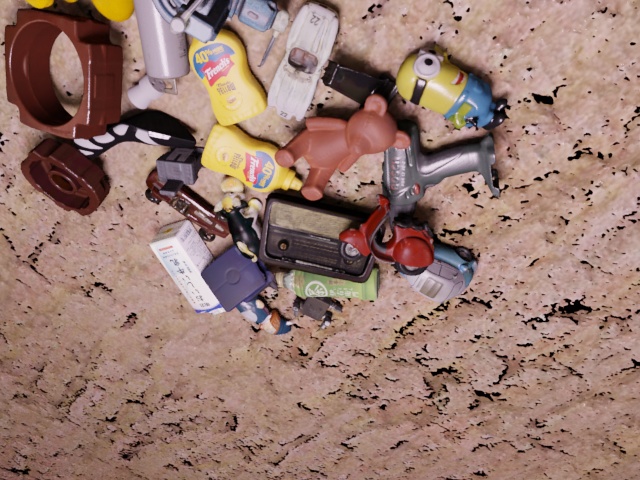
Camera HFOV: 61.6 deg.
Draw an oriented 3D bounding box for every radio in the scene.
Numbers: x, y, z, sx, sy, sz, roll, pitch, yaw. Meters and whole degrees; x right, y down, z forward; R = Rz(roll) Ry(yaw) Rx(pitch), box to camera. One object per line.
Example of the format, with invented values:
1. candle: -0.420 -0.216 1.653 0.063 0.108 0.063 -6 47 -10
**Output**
1. radio: -0.002 -0.003 1.033 0.230 0.073 0.131 13 105 -6

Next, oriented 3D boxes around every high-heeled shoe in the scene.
1. high-heeled shoe: -0.362 -0.181 1.035 0.249 0.086 0.145 22 128 4

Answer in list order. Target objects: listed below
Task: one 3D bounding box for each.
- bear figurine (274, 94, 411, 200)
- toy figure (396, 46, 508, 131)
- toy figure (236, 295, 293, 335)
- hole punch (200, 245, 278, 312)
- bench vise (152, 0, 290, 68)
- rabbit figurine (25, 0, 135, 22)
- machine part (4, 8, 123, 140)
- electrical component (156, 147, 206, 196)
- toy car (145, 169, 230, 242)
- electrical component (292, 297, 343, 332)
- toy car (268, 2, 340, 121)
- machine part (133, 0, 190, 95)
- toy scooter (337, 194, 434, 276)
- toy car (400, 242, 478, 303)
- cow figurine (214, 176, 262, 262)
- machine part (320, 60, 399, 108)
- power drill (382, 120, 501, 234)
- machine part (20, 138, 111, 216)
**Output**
1. bear figurine: 0.041 -0.154 0.899 0.196 0.132 0.120 -2 136 47
2. toy figure: 0.207 -0.233 0.860 0.180 0.082 0.089 29 124 -10
3. toy figure: -0.132 0.174 1.240 0.154 0.058 0.064 41 168 -15
4. hole punch: -0.175 0.077 1.138 0.116 0.092 0.142 -43 77 30
5. bench vise: -0.153 -0.333 0.770 0.223 0.241 0.129 32 124 -21
6. rabbit figurine: -0.367 -0.423 0.851 0.173 0.122 0.162 30 147 -36
7. machine part: -0.444 -0.288 0.937 0.202 0.087 0.200 17 112 18
8. electrical component: -0.271 -0.134 1.020 0.075 0.119 0.047 9 126 11
9. toy car: -0.270 -0.070 1.106 0.202 0.053 0.089 40 121 -13
10. electrical component: -0.011 0.158 1.204 0.102 0.045 0.078 31 127 -9
11. toy car: -0.030 -0.289 0.892 0.073 0.056 0.201 24 125 -4
12. machine part: -0.262 -0.358 0.887 0.079 0.079 0.242 6 124 9
13. toy scooter: 0.130 -0.012 0.959 0.184 0.075 0.135 12 117 -9
14. toy car: 0.225 0.065 1.049 0.162 0.103 0.109 23 125 -6
15. cow figurine: -0.159 -0.040 1.072 0.068 0.098 0.167 -13 120 29
16. machine part: 0.066 -0.251 0.887 0.139 0.039 0.084 18 136 -30
17. power drill: 0.212 -0.107 0.955 0.207 0.086 0.231 -1 123 23
18. machine part: -0.516 -0.127 1.096 0.179 0.056 0.179 17 144 13
